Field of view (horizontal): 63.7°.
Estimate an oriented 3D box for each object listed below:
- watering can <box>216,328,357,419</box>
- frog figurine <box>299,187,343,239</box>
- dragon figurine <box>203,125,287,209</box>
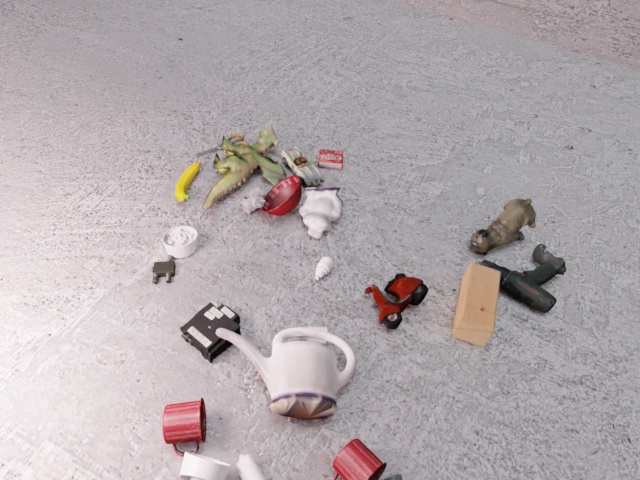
[{"bbox_3d":[-0.081,0.308,1.221,0.347,0.101,0.230,5,48,-7],"label":"watering can"},{"bbox_3d":[0.005,-0.082,1.621,0.137,0.122,0.160,3,82,-16],"label":"frog figurine"},{"bbox_3d":[-0.228,-0.235,1.724,0.242,0.119,0.420,13,55,-7],"label":"dragon figurine"}]
